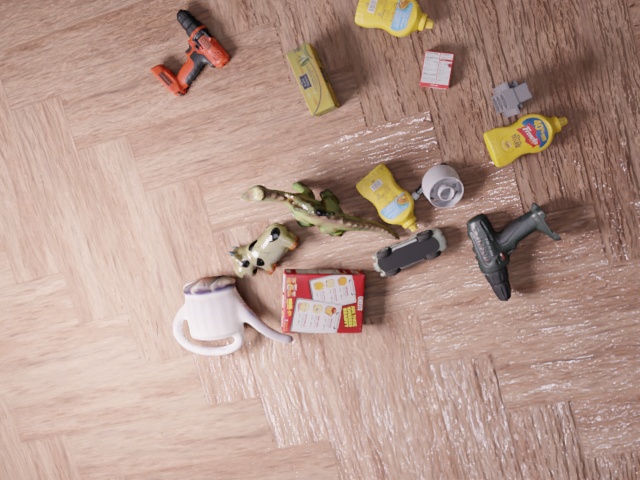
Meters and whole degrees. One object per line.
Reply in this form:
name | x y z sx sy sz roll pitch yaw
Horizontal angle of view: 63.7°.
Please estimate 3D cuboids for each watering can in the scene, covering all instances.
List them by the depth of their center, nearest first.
watering can | -0.253 0.207 1.432 0.347 0.105 0.223 -7 96 12

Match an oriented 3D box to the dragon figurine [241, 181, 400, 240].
dragon figurine | 0.004 -0.065 1.291 0.411 0.243 0.121 16 97 9
